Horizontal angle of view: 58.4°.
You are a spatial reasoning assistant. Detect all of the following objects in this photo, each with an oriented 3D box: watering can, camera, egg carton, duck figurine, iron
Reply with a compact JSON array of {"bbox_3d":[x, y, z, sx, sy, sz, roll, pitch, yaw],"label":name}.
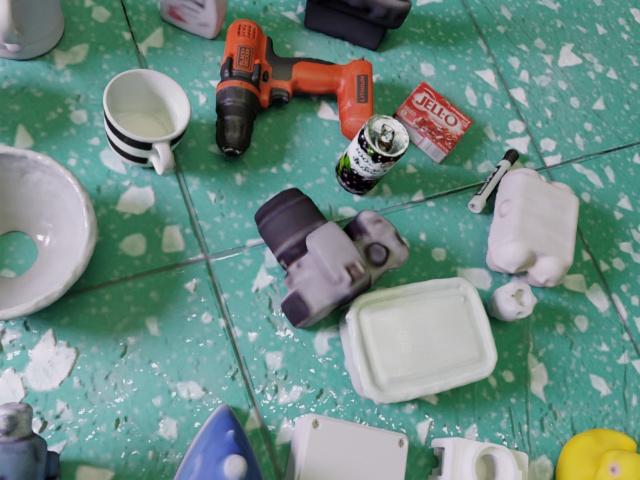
[{"bbox_3d":[-0.319,-0.283,0.561,0.101,0.193,0.173,-31,82,-25],"label":"watering can"},{"bbox_3d":[0.006,0.002,0.613,0.143,0.100,0.137,-32,83,-26],"label":"camera"},{"bbox_3d":[0.267,-0.017,0.725,0.107,0.069,0.150,21,65,-10],"label":"egg carton"},{"bbox_3d":[0.324,0.252,0.634,0.105,0.086,0.077,-29,81,-25],"label":"duck figurine"},{"bbox_3d":[-0.080,0.261,0.465,0.119,0.141,0.258,6,68,-16],"label":"iron"}]

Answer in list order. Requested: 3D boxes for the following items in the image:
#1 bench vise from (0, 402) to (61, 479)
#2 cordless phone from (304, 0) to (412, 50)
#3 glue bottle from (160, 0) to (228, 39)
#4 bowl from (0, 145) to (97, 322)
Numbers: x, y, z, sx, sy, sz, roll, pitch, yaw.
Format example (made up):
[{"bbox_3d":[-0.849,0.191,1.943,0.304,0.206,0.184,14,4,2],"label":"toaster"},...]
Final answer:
[{"bbox_3d":[-0.237,0.222,0.384,0.122,0.219,0.207,-14,75,-22],"label":"bench vise"},{"bbox_3d":[0.059,-0.339,0.713,0.148,0.185,0.094,9,68,-15],"label":"cordless phone"},{"bbox_3d":[-0.136,-0.302,0.640,0.078,0.173,0.037,17,66,-11],"label":"glue bottle"},{"bbox_3d":[-0.293,0.002,0.529,0.168,0.074,0.167,6,68,-16],"label":"bowl"}]
